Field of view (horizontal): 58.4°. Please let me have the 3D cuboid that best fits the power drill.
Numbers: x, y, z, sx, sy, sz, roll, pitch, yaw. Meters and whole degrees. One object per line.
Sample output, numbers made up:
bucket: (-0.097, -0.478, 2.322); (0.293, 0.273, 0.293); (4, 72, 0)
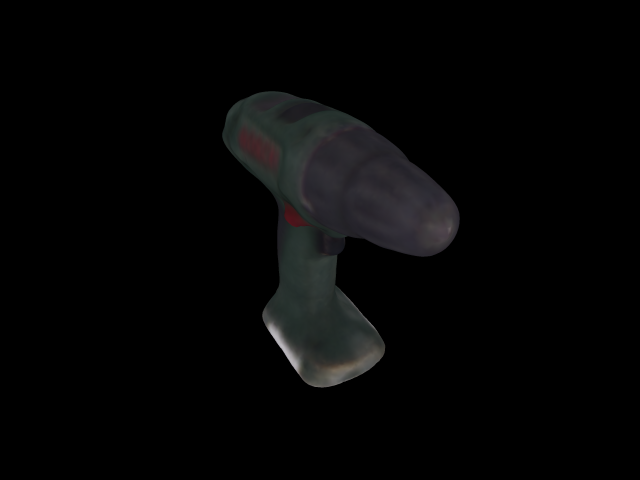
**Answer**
power drill: (0.004, 0.001, 0.400); (0.076, 0.208, 0.228); (-22, 45, -23)
